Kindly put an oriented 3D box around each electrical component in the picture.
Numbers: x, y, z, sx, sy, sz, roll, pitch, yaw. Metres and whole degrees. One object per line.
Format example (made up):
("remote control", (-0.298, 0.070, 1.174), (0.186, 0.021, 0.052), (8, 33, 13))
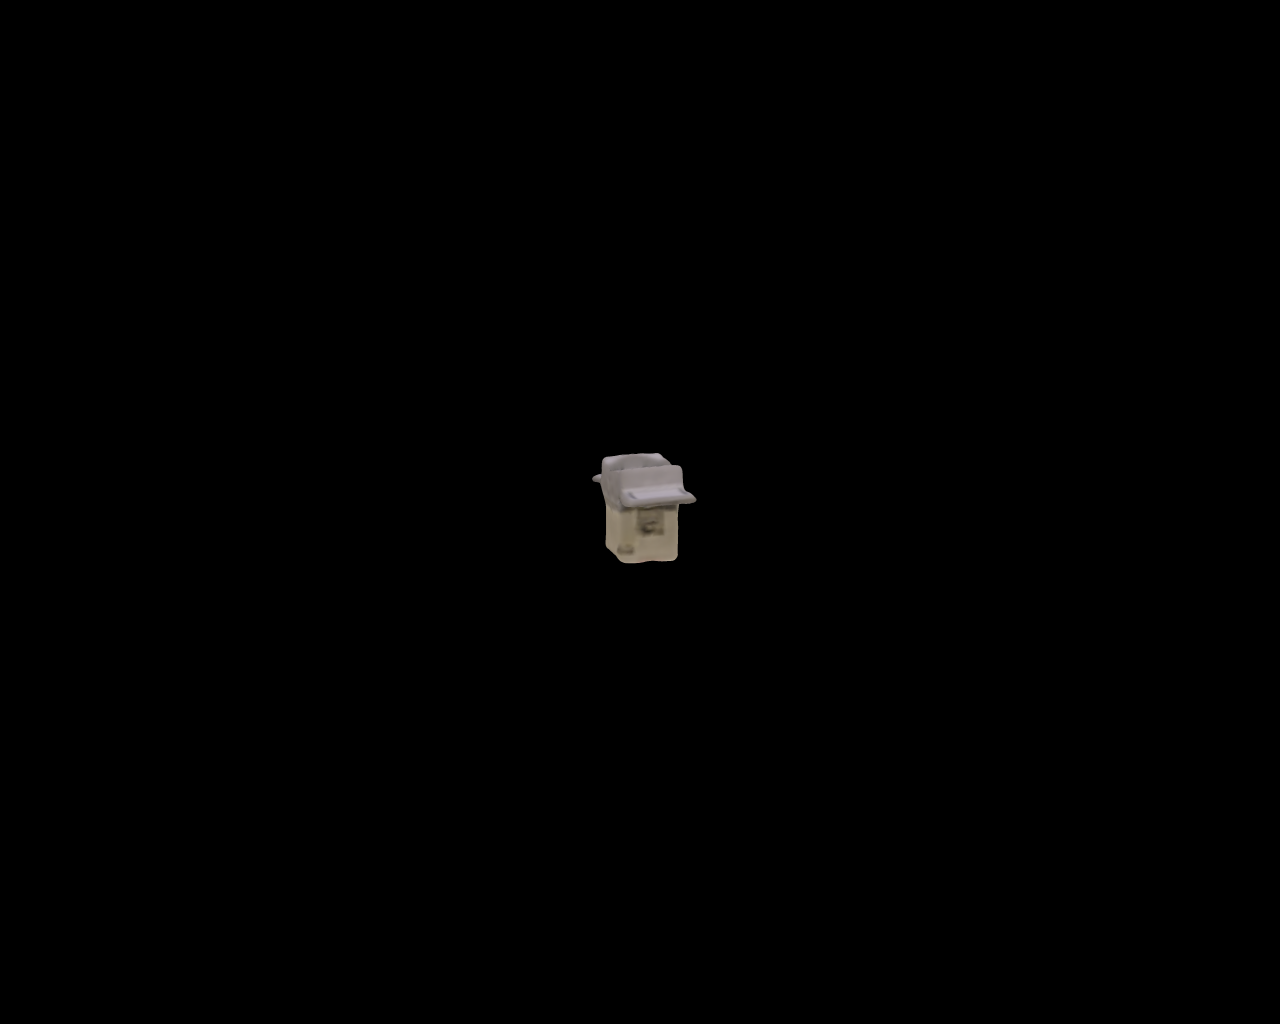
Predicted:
("electrical component", (0.001, -0.003, 0.650), (0.042, 0.063, 0.081), (-4, 15, -15))
